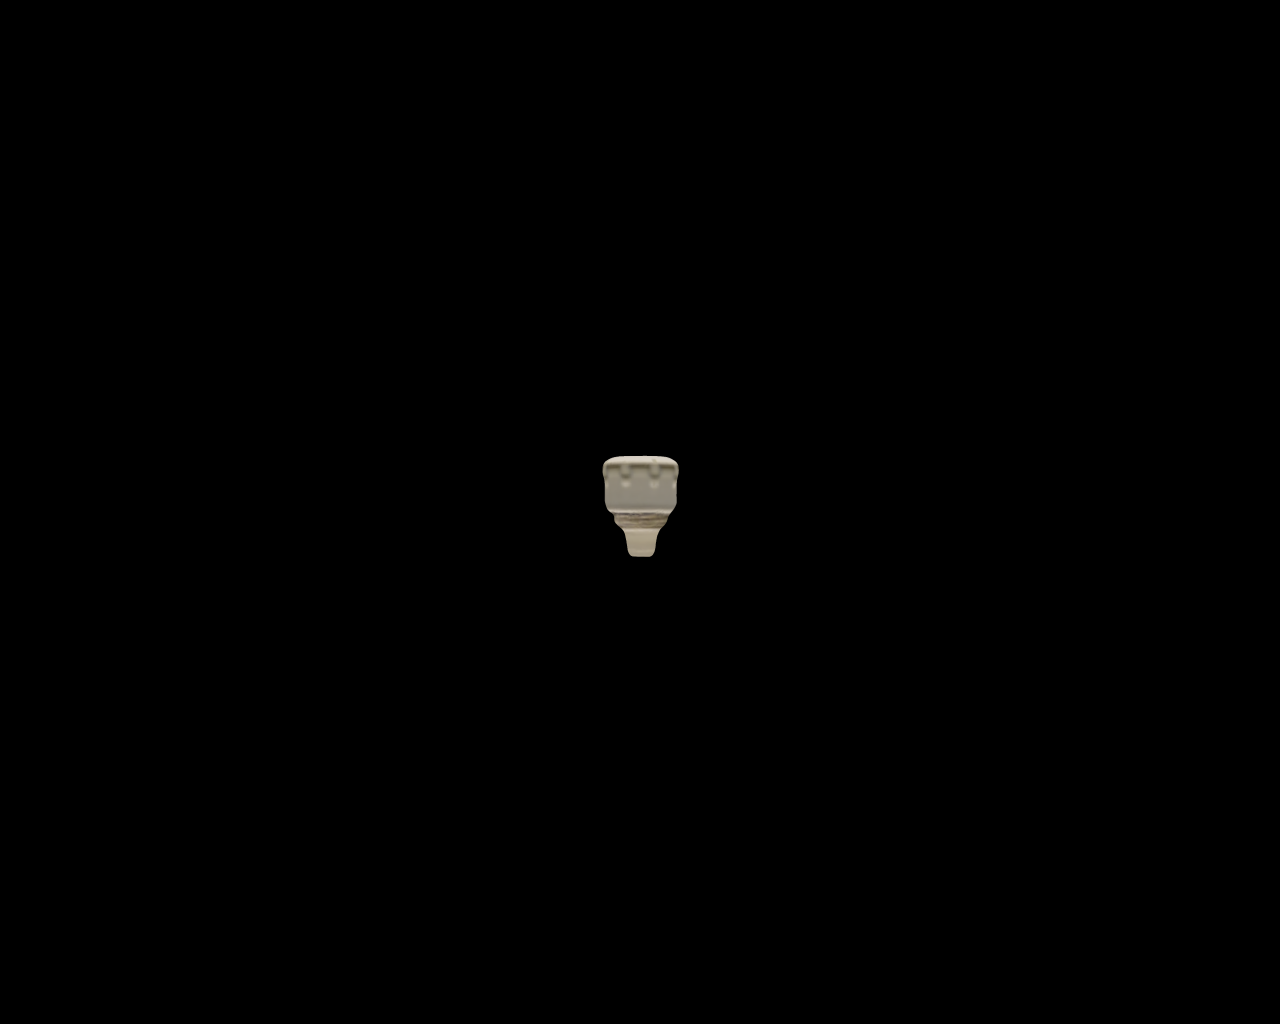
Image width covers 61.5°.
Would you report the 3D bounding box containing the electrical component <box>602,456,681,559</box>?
[{"bbox_3d":[0.001,-0.003,0.650,0.048,0.062,0.048,0,0,0],"label":"electrical component"}]
